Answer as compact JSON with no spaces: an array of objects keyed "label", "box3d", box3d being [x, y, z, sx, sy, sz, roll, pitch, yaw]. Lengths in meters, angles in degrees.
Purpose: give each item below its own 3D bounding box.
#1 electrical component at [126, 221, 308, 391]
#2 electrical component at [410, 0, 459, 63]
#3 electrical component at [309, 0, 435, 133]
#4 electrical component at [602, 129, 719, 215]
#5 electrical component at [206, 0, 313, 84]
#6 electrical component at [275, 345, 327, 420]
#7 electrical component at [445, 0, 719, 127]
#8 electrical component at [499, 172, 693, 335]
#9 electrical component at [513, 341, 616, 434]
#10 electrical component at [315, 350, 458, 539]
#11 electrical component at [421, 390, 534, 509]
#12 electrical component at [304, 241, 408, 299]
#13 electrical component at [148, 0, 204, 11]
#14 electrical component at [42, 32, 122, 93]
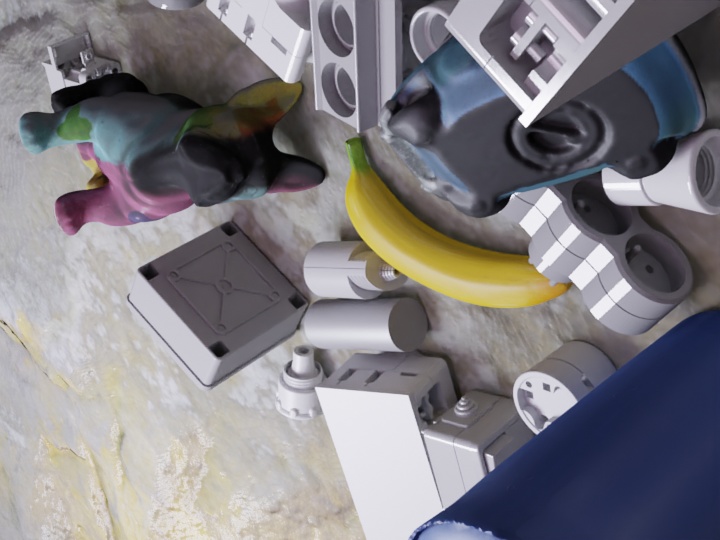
[{"label":"electrical component","box3d":[-0.120,0.029,0.907,0.108,0.109,0.056,46,140,15]},{"label":"electrical component","box3d":[0.058,-0.141,0.628,0.040,0.046,0.040,29,136,33]},{"label":"electrical component","box3d":[0.008,-0.155,0.656,0.079,0.063,0.121,34,139,40]},{"label":"electrical component","box3d":[0.164,-0.052,0.580,0.065,0.044,0.044,4,119,53]},{"label":"electrical component","box3d":[-0.053,-0.180,0.722,0.089,0.050,0.055,45,142,15]},{"label":"electrical component","box3d":[-0.050,0.095,0.932,0.048,0.048,0.062,26,128,35]},{"label":"electrical component","box3d":[0.127,-0.143,0.429,0.060,0.186,0.105,50,143,9]},{"label":"electrical component","box3d":[0.125,-0.017,0.639,0.138,0.052,0.073,49,143,12]},{"label":"electrical component","box3d":[0.136,0.079,0.703,0.055,0.047,0.055,29,135,33]},{"label":"electrical component","box3d":[0.037,0.142,0.844,0.089,0.062,0.150,0,117,38]},{"label":"electrical component","box3d":[0.093,0.135,0.782,0.061,0.062,0.096,9,123,45]},{"label":"electrical component","box3d":[0.000,0.000,0.803,0.081,0.043,0.043,2,118,48]},{"label":"electrical component","box3d":[-0.123,-0.225,0.773,0.079,0.043,0.077,32,137,29]},{"label":"electrical component","box3d":[-0.243,-0.165,0.958,0.064,0.042,0.081,21,132,36]}]
